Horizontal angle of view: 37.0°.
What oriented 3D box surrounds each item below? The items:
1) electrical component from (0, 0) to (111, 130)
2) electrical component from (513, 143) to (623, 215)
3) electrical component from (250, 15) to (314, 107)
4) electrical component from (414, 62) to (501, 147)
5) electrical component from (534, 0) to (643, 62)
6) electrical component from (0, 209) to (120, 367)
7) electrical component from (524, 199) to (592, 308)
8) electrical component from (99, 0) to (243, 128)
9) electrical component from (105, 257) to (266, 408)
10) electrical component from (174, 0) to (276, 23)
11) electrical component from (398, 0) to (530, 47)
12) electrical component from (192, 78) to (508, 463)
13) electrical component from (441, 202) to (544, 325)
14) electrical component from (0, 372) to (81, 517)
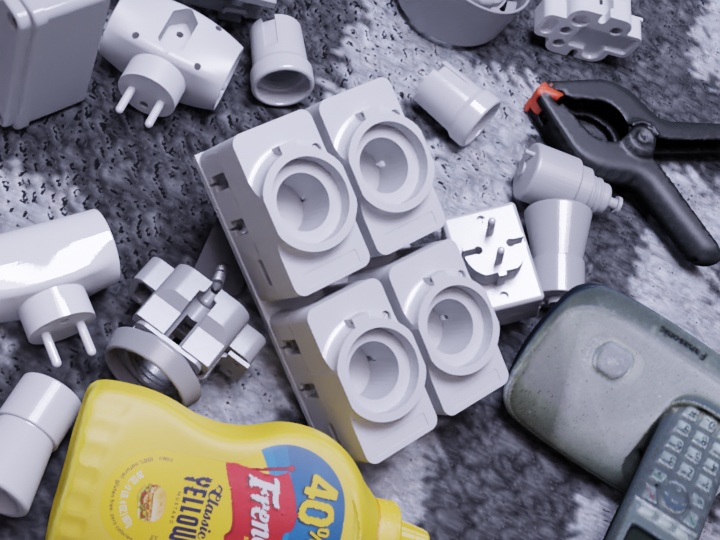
[{"bbox_3d":[-0.197,-0.154,0.603,0.056,0.108,0.108,-31,79,-32],"label":"electrical component"},{"bbox_3d":[0.140,-0.056,0.723,0.078,0.040,0.040,19,61,-12],"label":"electrical component"},{"bbox_3d":[-0.052,-0.135,0.689,0.040,0.040,0.046,2,60,-20],"label":"electrical component"},{"bbox_3d":[0.065,-0.112,0.723,0.046,0.040,0.040,42,59,9],"label":"electrical component"},{"bbox_3d":[0.167,-0.195,0.790,0.078,0.058,0.057,11,66,-16],"label":"electrical component"},{"bbox_3d":[-0.166,0.014,0.572,0.077,0.044,0.079,-18,74,-27],"label":"electrical component"},{"bbox_3d":[0.128,-0.008,0.696,0.044,0.044,0.065,11,68,-16],"label":"electrical component"},{"bbox_3d":[-0.121,-0.120,0.653,0.077,0.043,0.079,26,60,-8],"label":"electrical component"},{"bbox_3d":[-0.099,0.039,0.579,0.078,0.058,0.057,37,56,-1],"label":"electrical component"},{"bbox_3d":[-0.114,-0.204,0.684,0.121,0.063,0.078,9,63,-17],"label":"electrical component"},{"bbox_3d":[0.073,-0.209,0.756,0.099,0.064,0.099,8,63,-17],"label":"electrical component"},{"bbox_3d":[0.000,0.000,0.596,0.105,0.060,0.186,-27,98,-29],"label":"electrical component"},{"bbox_3d":[0.080,-0.008,0.650,0.047,0.076,0.065,-14,70,-2],"label":"electrical component"},{"bbox_3d":[-0.170,0.085,0.540,0.044,0.044,0.065,30,54,-5],"label":"electrical component"}]
